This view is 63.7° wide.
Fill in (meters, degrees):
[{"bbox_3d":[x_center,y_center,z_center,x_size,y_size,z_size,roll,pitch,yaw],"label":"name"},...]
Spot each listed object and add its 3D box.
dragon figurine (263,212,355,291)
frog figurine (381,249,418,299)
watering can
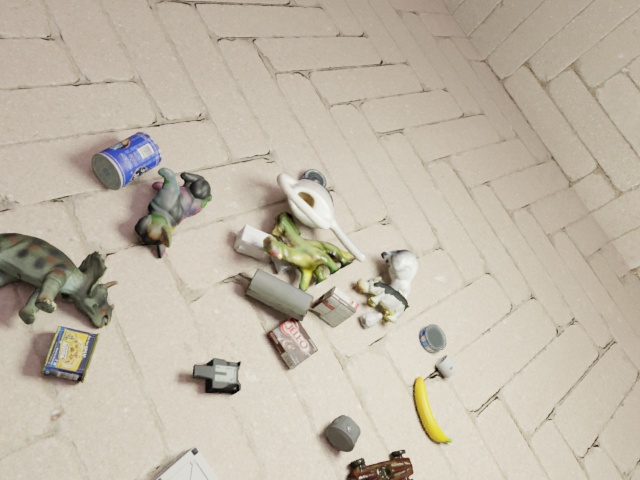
[{"bbox_3d":[-0.032,0.009,1.493,0.120,0.244,0.414,-41,-7,26],"label":"dragon figurine"},{"bbox_3d":[0.262,0.115,1.621,0.123,0.162,0.134,-13,-26,-5],"label":"frog figurine"},{"bbox_3d":[0.005,-0.077,1.539,0.346,0.103,0.227,43,14,-8],"label":"watering can"}]
